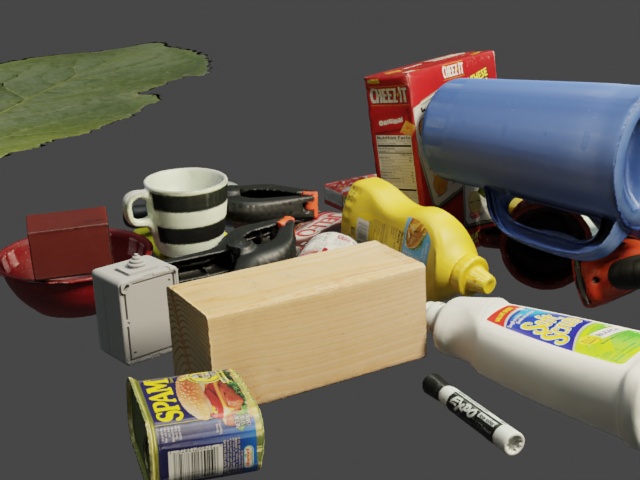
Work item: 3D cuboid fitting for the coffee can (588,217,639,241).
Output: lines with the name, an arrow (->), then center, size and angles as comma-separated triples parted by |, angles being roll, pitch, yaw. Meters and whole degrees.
coffee can -> 0.326, -0.047, 1.111 | 0.103, 0.103, 0.140 | 15, -15, 40

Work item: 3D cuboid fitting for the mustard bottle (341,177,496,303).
mustard bottle -> 0.101, 0.010, 1.072 | 0.058, 0.096, 0.192 | -14, 30, -35

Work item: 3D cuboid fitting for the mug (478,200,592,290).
mug -> 0.224, -0.003, 1.119 | 0.117, 0.093, 0.081 | -2, 14, 12

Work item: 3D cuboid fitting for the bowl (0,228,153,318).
bowl -> -0.250, 0.038, 1.097 | 0.162, 0.055, 0.162 | -2, 20, 1

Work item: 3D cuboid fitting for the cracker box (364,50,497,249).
cracker box -> 0.133, -0.091, 1.185 | 0.072, 0.214, 0.163 | 4, 18, 42

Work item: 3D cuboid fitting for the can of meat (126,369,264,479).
can of meat -> -0.094, 0.138, 0.790 | 0.083, 0.057, 0.102 | -5, 19, -17

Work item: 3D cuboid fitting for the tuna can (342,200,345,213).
tuna can -> 0.068, -0.030, 1.242 | 0.086, 0.034, 0.086 | -3, 18, 1

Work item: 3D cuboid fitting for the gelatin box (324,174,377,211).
gelatin box -> 0.061, -0.060, 1.389 | 0.089, 0.030, 0.073 | -12, 22, -27

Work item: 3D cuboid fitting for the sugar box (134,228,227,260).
sugar box -> -0.130, 0.024, 1.140 | 0.093, 0.048, 0.176 | -11, 20, -25

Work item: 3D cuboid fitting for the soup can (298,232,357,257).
soup can -> 0.004, 0.038, 1.051 | 0.068, 0.068, 0.102 | 2, 19, 12

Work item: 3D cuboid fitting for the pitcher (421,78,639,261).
pitcher -> 0.216, -0.085, 1.034 | 0.243, 0.145, 0.149 | 15, 37, 44

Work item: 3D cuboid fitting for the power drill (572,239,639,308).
power drill -> 0.347, 0.015, 0.997 | 0.184, 0.057, 0.188 | -12, -3, -35

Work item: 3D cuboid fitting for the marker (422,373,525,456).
marker -> 0.116, 0.134, 0.834 | 0.020, 0.020, 0.121 | -11, 21, -24

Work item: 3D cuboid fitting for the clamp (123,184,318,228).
clamp -> -0.108, -0.040, 1.204 | 0.210, 0.036, 0.164 | 4, 18, 17

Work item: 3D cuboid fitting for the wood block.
wood block -> -0.017, 0.071, 0.921 | 0.205, 0.091, 0.090 | -12, 21, -27

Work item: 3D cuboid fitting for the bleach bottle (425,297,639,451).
bleach bottle -> 0.178, 0.094, 0.881 | 0.102, 0.068, 0.251 | -18, 22, -40

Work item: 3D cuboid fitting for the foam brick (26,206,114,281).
foam brick -> -0.241, 0.004, 1.029 | 0.078, 0.051, 0.053 | -7, 22, -11

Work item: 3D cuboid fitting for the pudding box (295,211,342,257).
pudding box -> -0.008, 0.001, 1.180 | 0.090, 0.039, 0.113 | 5, 24, 41

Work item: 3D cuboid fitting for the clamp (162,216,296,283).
clamp -> -0.088, 0.019, 1.045 | 0.120, 0.039, 0.171 | 16, 29, 23

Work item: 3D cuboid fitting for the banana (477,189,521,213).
banana -> 0.265, -0.047, 1.217 | 0.197, 0.069, 0.037 | -10, -20, -41
